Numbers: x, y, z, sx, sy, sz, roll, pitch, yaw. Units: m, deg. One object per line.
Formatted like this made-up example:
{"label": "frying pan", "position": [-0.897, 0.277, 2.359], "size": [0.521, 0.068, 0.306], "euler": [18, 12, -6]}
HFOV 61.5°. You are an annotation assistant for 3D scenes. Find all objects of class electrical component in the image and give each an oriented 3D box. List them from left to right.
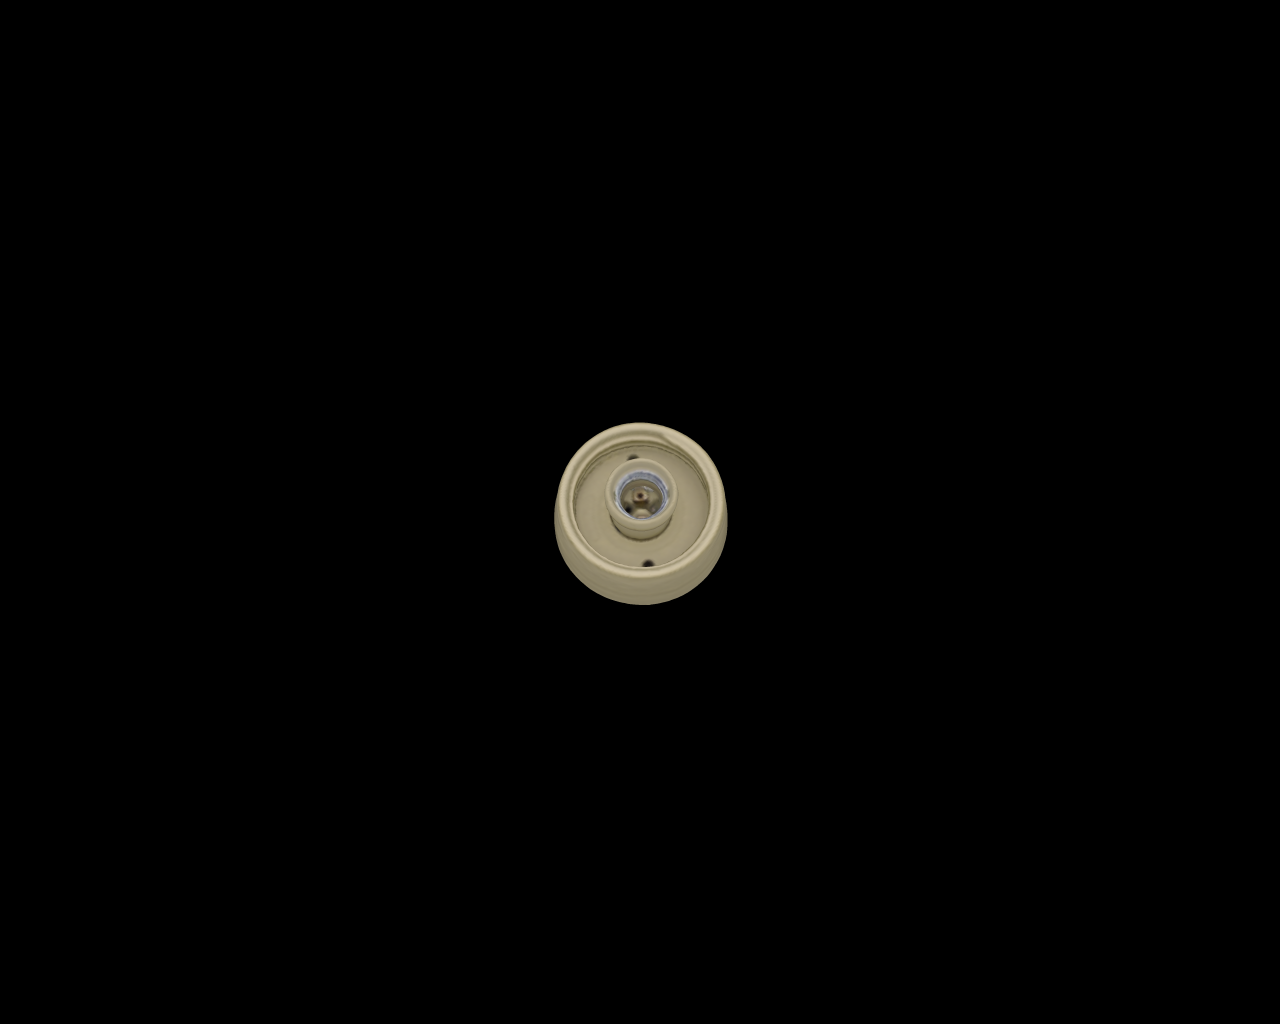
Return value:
{"label": "electrical component", "position": [0.001, -0.003, 0.650], "size": [0.108, 0.108, 0.060], "euler": [0, -19, 0]}
